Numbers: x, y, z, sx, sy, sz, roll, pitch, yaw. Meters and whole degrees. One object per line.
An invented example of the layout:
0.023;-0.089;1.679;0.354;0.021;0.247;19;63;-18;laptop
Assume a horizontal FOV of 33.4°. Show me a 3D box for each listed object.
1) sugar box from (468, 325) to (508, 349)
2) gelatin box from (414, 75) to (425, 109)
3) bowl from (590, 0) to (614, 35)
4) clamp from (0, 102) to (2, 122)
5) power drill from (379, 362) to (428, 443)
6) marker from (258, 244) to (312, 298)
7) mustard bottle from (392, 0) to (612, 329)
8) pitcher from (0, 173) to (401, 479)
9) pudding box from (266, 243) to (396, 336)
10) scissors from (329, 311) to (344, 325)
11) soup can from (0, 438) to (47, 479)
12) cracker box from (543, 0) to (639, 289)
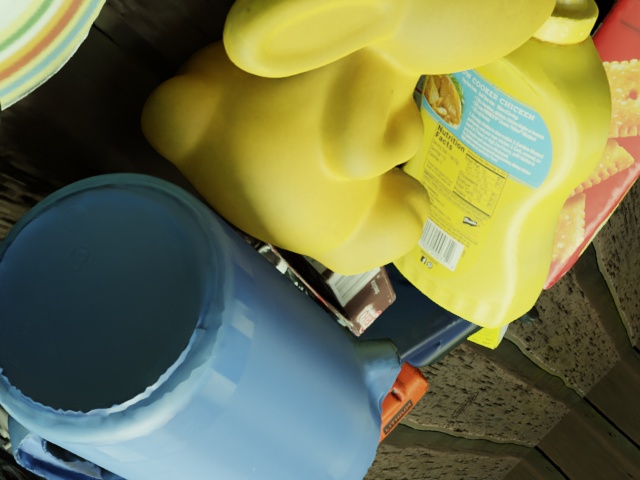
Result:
0.163;0.027;0.985;0.176;0.048;0.093;73;37;-63;sugar box
0.068;-0.081;0.598;0.030;0.089;0.073;-32;157;-49;gelatin box
0.130;-0.135;0.659;0.162;0.055;0.162;-37;158;-19;bowl
-0.157;-0.001;0.387;0.120;0.039;0.171;-19;161;-7;clamp
0.061;0.113;0.984;0.184;0.057;0.187;-42;157;-13;power drill
-0.022;0.031;0.735;0.020;0.020;0.121;-43;158;-6;marker
0.090;-0.053;0.525;0.058;0.096;0.192;-22;142;-36;mustard bottle
-0.065;0.066;0.505;0.149;0.145;0.242;-63;158;-12;pitcher
-0.004;0.001;0.617;0.039;0.090;0.113;-43;158;-8;pudding box
0.014;0.053;0.799;0.096;0.016;0.202;-45;170;-19;scissors
-0.201;0.169;0.596;0.102;0.068;0.068;-45;158;2;soup can
0.183;-0.093;0.608;0.214;0.072;0.164;-58;171;35;cracker box
